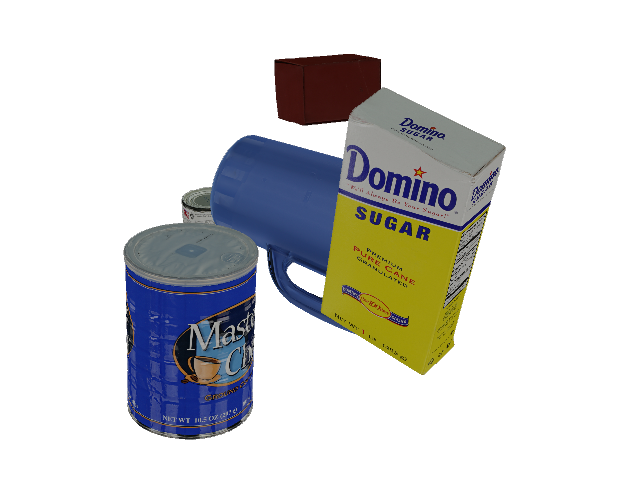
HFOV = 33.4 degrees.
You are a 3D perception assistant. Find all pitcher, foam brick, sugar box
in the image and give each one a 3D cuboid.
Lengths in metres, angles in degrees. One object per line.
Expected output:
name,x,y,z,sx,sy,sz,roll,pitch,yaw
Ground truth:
pitcher,0.008,-0.015,1.086,0.243,0.145,0.149,20,25,22
foam brick,0.007,-0.129,0.907,0.078,0.051,0.053,-9,18,-27
sugar box,0.055,-0.002,0.697,0.093,0.176,0.048,30,48,24

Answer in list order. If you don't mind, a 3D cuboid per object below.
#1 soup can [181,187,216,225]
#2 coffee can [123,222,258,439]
soup can,-0.137,-0.007,1.321,0.068,0.102,0.068,0,26,0
coffee can,-0.102,0.070,0.843,0.103,0.140,0.103,3,24,-1
